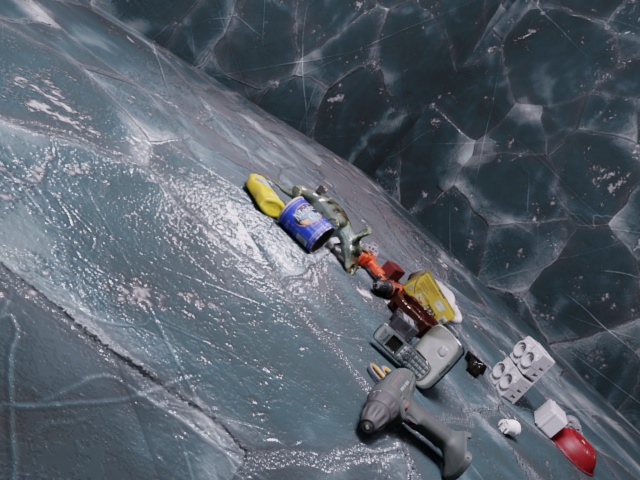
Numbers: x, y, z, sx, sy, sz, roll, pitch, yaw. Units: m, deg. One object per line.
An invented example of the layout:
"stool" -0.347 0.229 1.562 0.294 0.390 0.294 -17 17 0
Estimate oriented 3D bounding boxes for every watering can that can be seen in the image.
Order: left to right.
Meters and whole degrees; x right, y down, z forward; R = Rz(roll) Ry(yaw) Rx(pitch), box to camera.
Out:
"watering can" 0.413 0.191 1.901 0.223 0.103 0.353 36 15 -13

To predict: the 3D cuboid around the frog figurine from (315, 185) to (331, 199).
"frog figurine" 0.006 -0.092 1.824 0.139 0.124 0.156 41 -25 42
